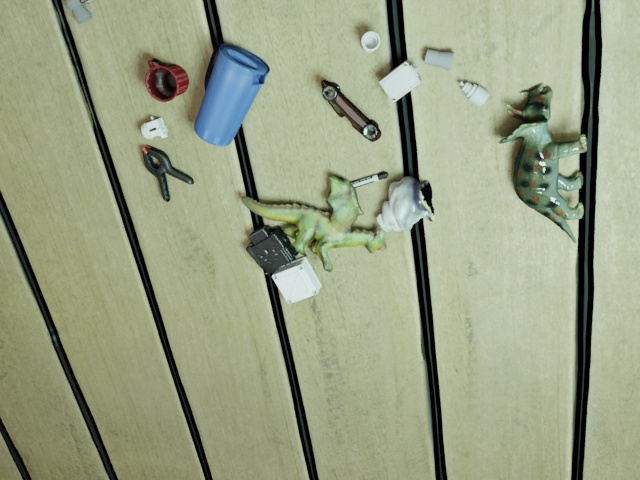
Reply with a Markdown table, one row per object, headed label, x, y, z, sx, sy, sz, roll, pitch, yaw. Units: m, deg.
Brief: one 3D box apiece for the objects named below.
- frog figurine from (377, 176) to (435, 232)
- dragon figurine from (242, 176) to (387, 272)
| label | x | y | z | sx | sy | sz | roll | pitch | yaw |
| --- | --- | --- | --- | --- | --- | --- | --- | --- | --- |
| frog figurine | 0.209 | -0.089 | 1.345 | 0.158 | 0.122 | 0.139 | -19 | 76 | 30 |
| dragon figurine | 0.004 | -0.071 | 1.417 | 0.409 | 0.124 | 0.240 | 36 | 106 | -5 |
